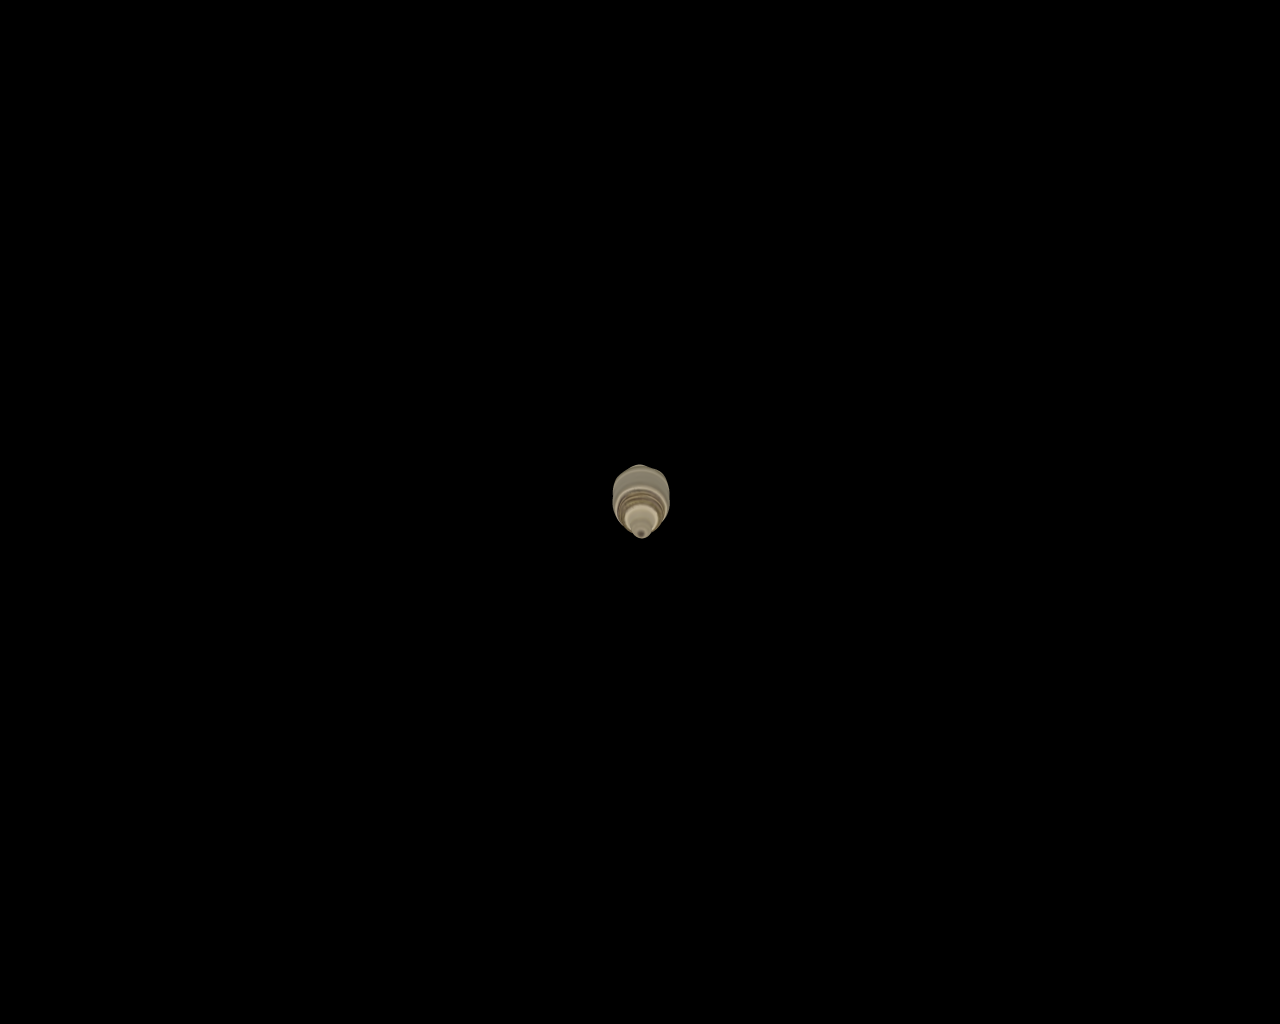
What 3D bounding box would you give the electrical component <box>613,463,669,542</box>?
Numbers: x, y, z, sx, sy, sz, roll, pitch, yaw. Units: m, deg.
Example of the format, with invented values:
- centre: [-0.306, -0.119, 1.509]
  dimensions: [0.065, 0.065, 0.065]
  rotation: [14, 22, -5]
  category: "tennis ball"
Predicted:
- centre: [0.001, -0.003, 0.650]
  dimensions: [0.035, 0.035, 0.061]
  rotation: [0, 31, 0]
  category: "electrical component"
